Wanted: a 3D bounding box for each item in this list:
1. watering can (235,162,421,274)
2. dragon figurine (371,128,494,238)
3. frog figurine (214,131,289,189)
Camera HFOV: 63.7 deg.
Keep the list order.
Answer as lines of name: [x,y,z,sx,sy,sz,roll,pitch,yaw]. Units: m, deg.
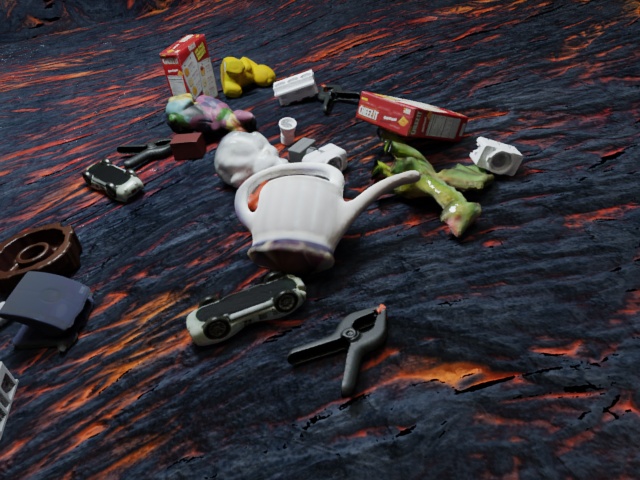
watering can: [0.003,-0.047,0.930,0.347,0.102,0.229,1,62,13]
dragon figurine: [0.240,-0.144,1.089,0.243,0.119,0.420,11,36,-3]
frog figurine: [-0.159,-0.177,1.180,0.161,0.121,0.138,30,84,29]
